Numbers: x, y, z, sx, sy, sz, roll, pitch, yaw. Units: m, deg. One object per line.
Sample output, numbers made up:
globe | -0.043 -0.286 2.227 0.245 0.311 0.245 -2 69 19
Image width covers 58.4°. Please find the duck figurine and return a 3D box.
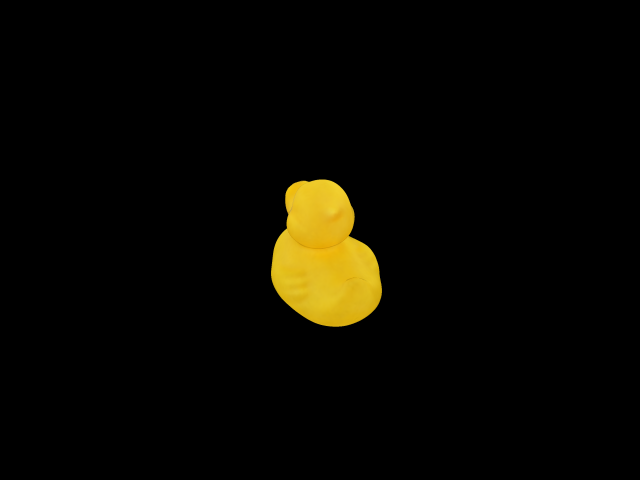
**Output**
duck figurine | 0.004 0.001 0.400 0.078 0.086 0.104 -19 46 -19
